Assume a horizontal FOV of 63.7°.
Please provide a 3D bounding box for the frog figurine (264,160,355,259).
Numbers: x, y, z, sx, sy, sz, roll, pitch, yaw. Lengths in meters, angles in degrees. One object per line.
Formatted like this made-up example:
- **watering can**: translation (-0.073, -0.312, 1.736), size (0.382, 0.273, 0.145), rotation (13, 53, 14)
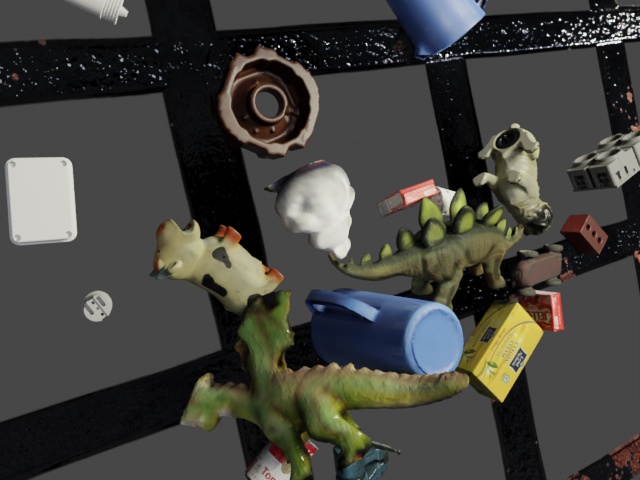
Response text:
- **frog figurine**: translation (0.003, -0.042, 0.830), size (0.139, 0.121, 0.160), rotation (-25, 87, -42)

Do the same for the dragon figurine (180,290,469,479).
- **dragon figurine**: translation (-0.030, 0.184, 0.712), size (0.406, 0.122, 0.244), rotation (-35, 81, 18)
